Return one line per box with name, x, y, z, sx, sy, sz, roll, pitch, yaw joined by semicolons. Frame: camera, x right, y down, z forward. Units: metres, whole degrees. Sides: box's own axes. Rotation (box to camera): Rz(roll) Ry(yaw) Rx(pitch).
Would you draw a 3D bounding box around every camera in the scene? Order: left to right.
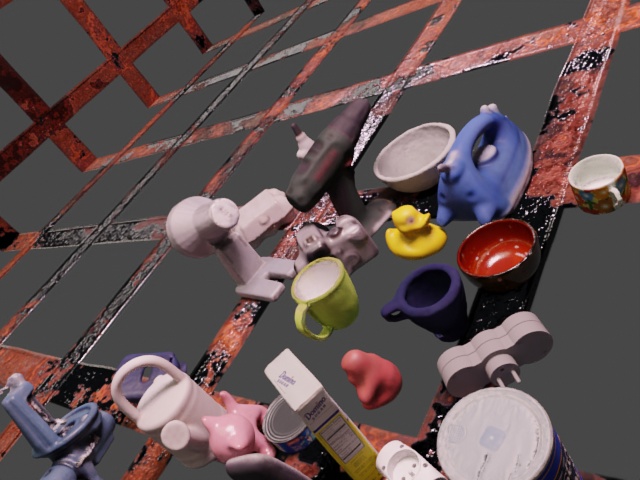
camera;0.010;0.004;1.035;0.143;0.101;0.136;-35;31;2

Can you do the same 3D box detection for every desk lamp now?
desk lamp;-0.173;0.006;1.102;0.202;0.214;0.118;3;48;46

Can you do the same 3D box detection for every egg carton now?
egg carton;-0.128;-0.048;1.271;0.150;0.070;0.107;-38;31;-3

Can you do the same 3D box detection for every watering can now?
watering can;-0.218;0.246;0.840;0.172;0.194;0.101;4;49;47

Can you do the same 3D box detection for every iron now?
iron;0.267;-0.141;0.937;0.118;0.142;0.259;0;46;45

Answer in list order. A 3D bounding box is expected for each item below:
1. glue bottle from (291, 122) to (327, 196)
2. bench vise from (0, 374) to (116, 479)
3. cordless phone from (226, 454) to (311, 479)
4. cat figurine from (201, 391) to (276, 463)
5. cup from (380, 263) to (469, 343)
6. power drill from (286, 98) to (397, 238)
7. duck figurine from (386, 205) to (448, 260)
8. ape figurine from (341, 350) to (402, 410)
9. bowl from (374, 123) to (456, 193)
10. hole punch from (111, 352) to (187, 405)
glue bottle;-0.015;-0.182;1.240;0.037;0.173;0.078;12;55;51
bench vise;-0.422;0.320;0.917;0.121;0.220;0.207;-37;31;-1
cordless phone;-0.064;0.289;0.640;0.147;0.185;0.094;-23;34;21
cat figurine;-0.117;0.263;0.792;0.067;0.118;0.127;-33;31;6
cup;0.150;0.099;0.773;0.117;0.095;0.091;-27;32;14
power drill;0.051;-0.111;1.044;0.230;0.209;0.075;-47;33;-17
duck figurine;0.148;-0.019;0.944;0.104;0.086;0.077;-5;43;41
ape figurine;0.061;0.177;0.758;0.076;0.092;0.078;-17;36;29
bowl;0.190;-0.142;1.080;0.167;0.075;0.167;-25;33;18
hole punch;-0.302;0.248;1.021;0.101;0.091;0.108;-26;32;16
